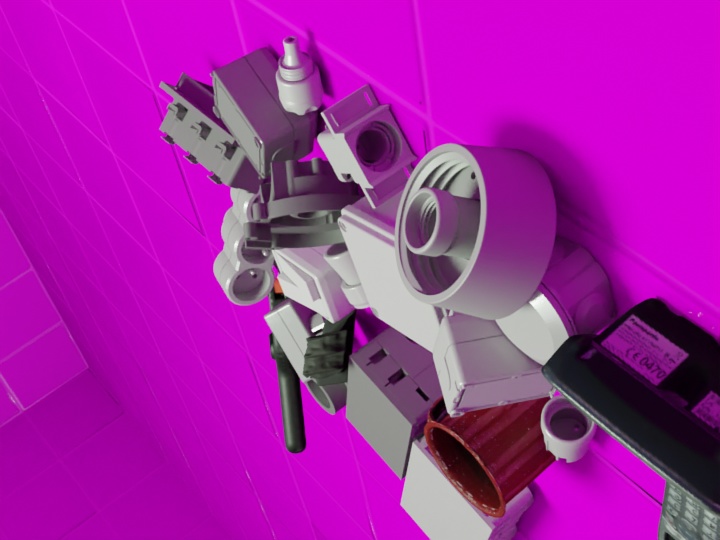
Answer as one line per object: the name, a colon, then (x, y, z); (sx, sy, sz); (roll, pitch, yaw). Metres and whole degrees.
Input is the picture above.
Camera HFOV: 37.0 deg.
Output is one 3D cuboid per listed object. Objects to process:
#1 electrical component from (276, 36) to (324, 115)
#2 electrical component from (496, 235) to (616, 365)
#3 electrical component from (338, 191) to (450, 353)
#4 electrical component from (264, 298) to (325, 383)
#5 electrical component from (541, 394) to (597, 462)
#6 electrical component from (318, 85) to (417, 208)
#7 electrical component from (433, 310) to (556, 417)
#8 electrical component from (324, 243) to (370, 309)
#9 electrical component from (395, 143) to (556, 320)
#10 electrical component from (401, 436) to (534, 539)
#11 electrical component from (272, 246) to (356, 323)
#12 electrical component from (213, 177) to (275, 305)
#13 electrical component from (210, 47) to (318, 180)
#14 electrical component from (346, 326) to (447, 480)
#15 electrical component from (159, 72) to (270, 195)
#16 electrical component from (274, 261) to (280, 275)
electrical component: (-0.048, -0.151, 0.825); (0.035, 0.035, 0.061); (39, 153, 36)
electrical component: (0.121, 0.019, 0.694); (0.080, 0.051, 0.080); (46, 158, 24)
electrical component: (0.046, 0.000, 0.825); (0.109, 0.056, 0.108); (31, 150, 48)
electrical component: (-0.043, 0.062, 1.128); (0.076, 0.047, 0.083); (-28, 95, 25)
electrical component: (0.155, 0.119, 0.800); (0.040, 0.040, 0.046); (44, 164, 27)
electrical component: (0.003, -0.091, 0.798); (0.081, 0.042, 0.064); (61, 163, -16)
electrical component: (0.104, 0.057, 0.755); (0.061, 0.096, 0.061); (98, 161, -62)
electrical component: (0.000, 0.000, 0.946); (0.045, 0.045, 0.055); (12, 134, 62)
electrical component: (0.062, -0.026, 0.659); (0.108, 0.060, 0.108); (-23, 63, 57)
electrical component: (0.102, 0.222, 1.051); (0.105, 0.060, 0.186); (46, 159, 21)
electrical component: (-0.041, -0.001, 1.013); (0.096, 0.061, 0.061); (33, 151, 44)
electrical component: (-0.111, -0.042, 1.055); (0.073, 0.052, 0.138); (52, 134, 47)
electrical component: (-0.080, -0.137, 0.892); (0.096, 0.061, 0.061); (55, 163, 17)
electrical component: (0.039, 0.127, 1.038); (0.089, 0.062, 0.150); (46, 159, 21)
electrical component: (-0.129, -0.124, 0.990); (0.121, 0.063, 0.079); (39, -164, 36)
electrical component: (-0.067, -0.002, 1.102); (0.044, 0.044, 0.065); (49, 164, 16)
